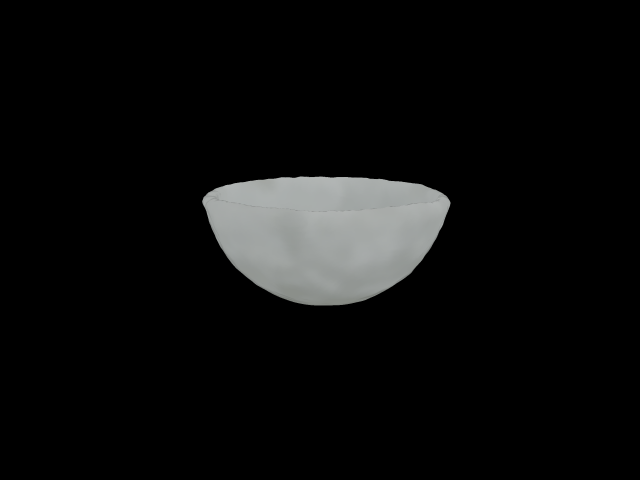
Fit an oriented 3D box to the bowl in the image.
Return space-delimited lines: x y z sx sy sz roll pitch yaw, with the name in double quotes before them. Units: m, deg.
"bowl" 0.004 0.001 0.400 0.167 0.075 0.167 0 14 0
